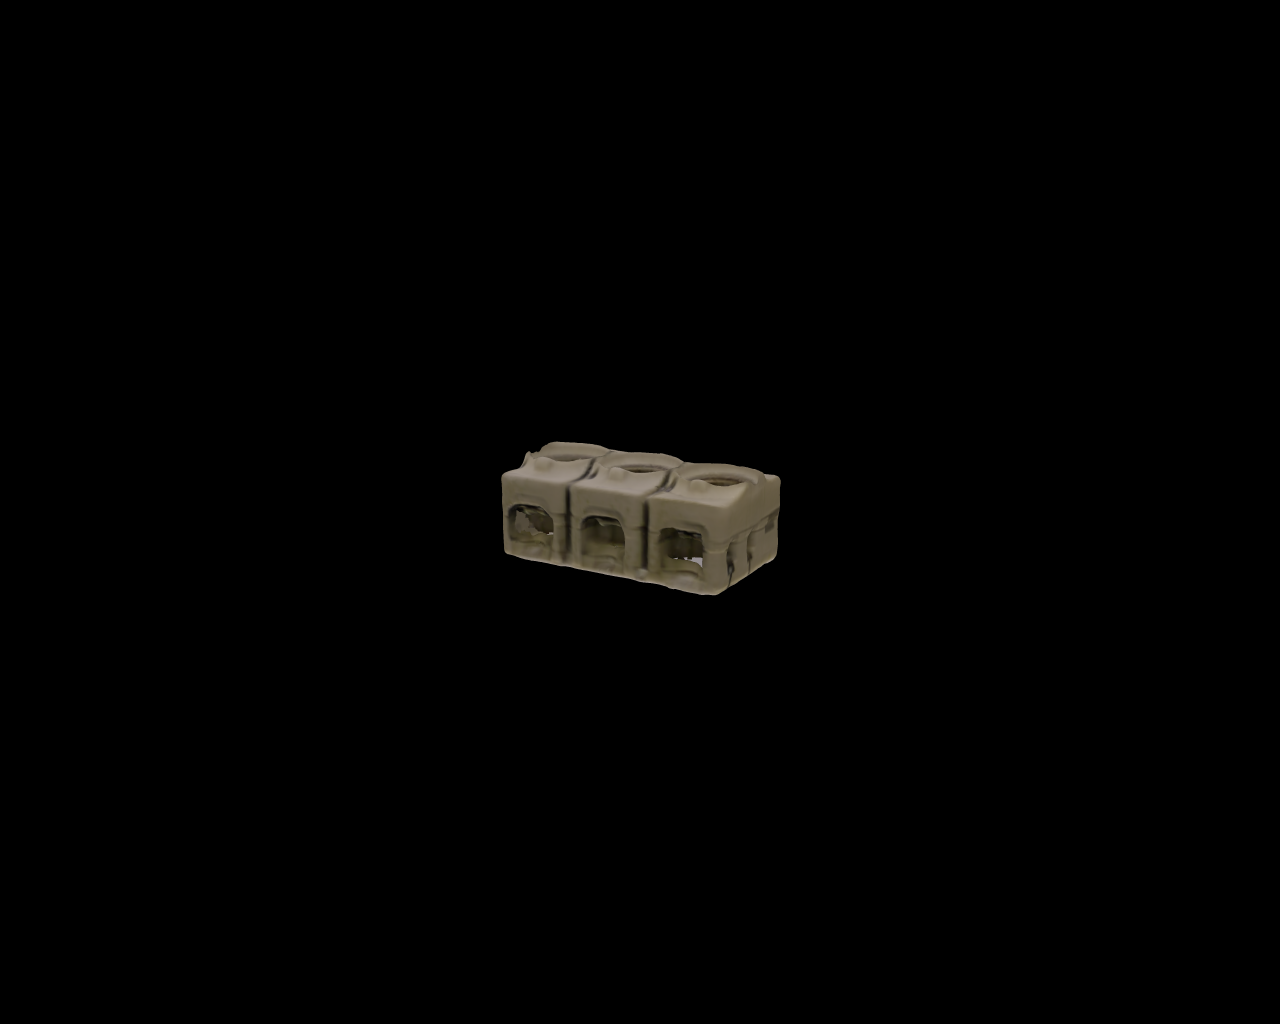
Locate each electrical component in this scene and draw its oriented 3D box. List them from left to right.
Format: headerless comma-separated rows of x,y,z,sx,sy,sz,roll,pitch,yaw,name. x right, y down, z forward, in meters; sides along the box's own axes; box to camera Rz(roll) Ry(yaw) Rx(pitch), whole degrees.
0.001,-0.003,0.650,0.150,0.061,0.090,9,19,29,electrical component
